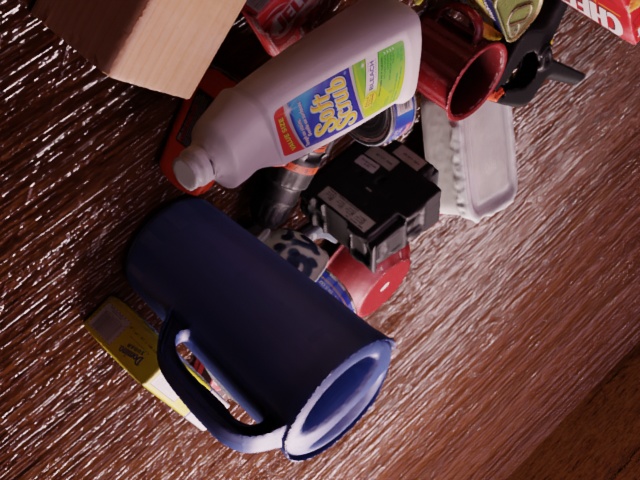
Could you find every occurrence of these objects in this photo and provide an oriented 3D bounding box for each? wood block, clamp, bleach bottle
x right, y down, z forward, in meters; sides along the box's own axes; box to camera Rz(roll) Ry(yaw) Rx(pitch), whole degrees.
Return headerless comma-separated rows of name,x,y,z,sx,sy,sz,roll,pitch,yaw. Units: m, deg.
wood block,-0.089,-0.209,0.702,0.206,0.091,0.090,-57,153,15
clamp,0.247,-0.205,1.211,0.209,0.036,0.164,-45,138,-28
bleach bottle,-0.019,-0.107,0.863,0.250,0.068,0.103,-38,148,-33

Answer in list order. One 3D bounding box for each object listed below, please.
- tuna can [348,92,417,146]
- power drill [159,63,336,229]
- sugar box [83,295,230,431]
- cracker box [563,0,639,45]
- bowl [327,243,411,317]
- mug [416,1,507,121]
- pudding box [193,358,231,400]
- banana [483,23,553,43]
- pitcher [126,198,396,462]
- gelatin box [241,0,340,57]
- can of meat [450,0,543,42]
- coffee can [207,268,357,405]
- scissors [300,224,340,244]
tuna can,0.051,-0.135,1.033,0.033,0.086,0.086,-30,147,-35
power drill,-0.058,-0.085,0.960,0.187,0.057,0.185,-11,131,-57
sugar box,-0.155,0.124,1.035,0.048,0.093,0.176,-44,153,-11
cracker box,0.257,-0.297,1.061,0.072,0.164,0.213,-50,154,4
bowl,0.059,0.042,1.297,0.162,0.055,0.162,-41,159,-20
mug,0.134,-0.191,1.097,0.093,0.082,0.117,-33,150,-32
pudding box,-0.094,0.135,1.211,0.113,0.039,0.090,-16,137,-51
banana,0.235,-0.238,1.250,0.070,0.037,0.197,-58,154,8
pitcher,-0.067,0.074,0.936,0.145,0.243,0.149,-53,154,4
gelatin box,-0.021,-0.203,0.889,0.089,0.030,0.073,-48,154,-6
can of meat,0.167,-0.255,1.063,0.057,0.084,0.102,-51,154,-1
coffee can,-0.043,0.100,1.123,0.140,0.103,0.103,-45,155,-31
scissors,-0.008,0.001,1.200,0.201,0.016,0.096,-40,153,-20
